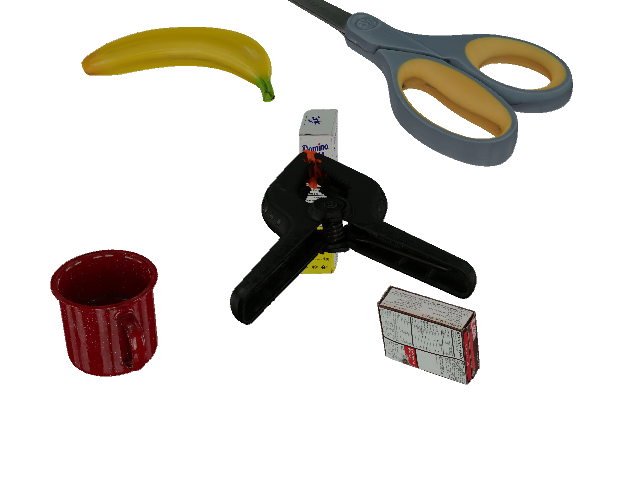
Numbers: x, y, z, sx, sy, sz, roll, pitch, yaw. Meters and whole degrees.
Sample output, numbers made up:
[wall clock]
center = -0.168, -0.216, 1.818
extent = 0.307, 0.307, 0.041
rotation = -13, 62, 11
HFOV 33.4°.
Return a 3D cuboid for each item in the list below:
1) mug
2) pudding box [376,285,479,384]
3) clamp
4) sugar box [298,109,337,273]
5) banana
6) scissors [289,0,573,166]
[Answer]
[mug]
center = -0.182, 0.072, 0.943
extent = 0.093, 0.081, 0.117
rotation = -20, 37, -29
[pudding box]
center = 0.124, 0.108, 1.222
extent = 0.114, 0.090, 0.039
rotation = 15, 45, 28
[clamp]
center = 0.018, -0.009, 0.777
extent = 0.164, 0.036, 0.210
rotation = -2, 31, -2
[sugar box]
center = -0.002, -0.058, 1.256
extent = 0.048, 0.176, 0.093
rotation = -1, 24, 5
[banana]
center = -0.126, -0.173, 0.999
extent = 0.198, 0.037, 0.069
rotation = 9, 45, 18
[scissors]
center = 0.043, -0.102, 0.525
extent = 0.096, 0.016, 0.202
rotation = -19, 47, -21
